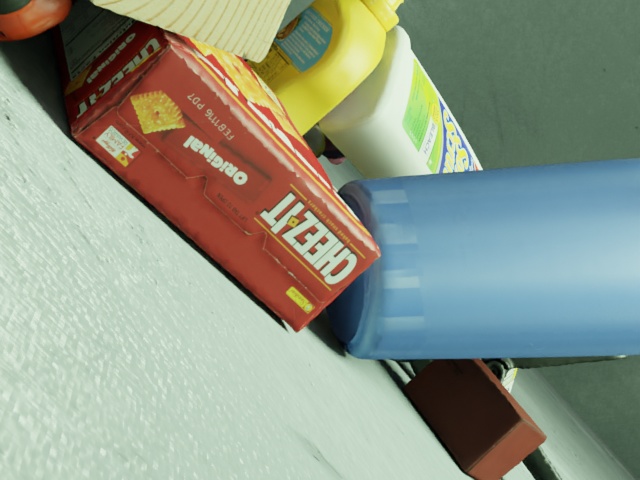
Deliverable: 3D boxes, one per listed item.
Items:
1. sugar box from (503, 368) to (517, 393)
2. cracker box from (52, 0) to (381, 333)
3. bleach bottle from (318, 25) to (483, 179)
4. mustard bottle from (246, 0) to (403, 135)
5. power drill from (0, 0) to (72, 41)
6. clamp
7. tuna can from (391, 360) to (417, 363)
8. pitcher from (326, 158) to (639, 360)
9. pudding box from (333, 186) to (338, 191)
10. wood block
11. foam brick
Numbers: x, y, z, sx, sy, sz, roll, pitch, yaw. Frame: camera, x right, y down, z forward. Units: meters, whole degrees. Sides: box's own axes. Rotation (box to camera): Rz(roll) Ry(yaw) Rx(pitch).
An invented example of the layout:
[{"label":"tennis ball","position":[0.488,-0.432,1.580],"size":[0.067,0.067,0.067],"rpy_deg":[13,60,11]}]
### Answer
[{"label":"sugar box","position":[0.129,0.082,0.923],"size":[0.093,0.048,0.176],"rpy_deg":[50,-10,22]},{"label":"cracker box","position":[-0.066,-0.067,0.604],"size":[0.164,0.072,0.214],"rpy_deg":[43,8,-30]},{"label":"bleach bottle","position":[0.094,-0.058,0.878],"size":[0.250,0.068,0.102],"rpy_deg":[44,49,-42]},{"label":"mustard bottle","position":[-0.012,-0.124,0.777],"size":[0.058,0.192,0.096],"rpy_deg":[44,7,-32]},{"label":"power drill","position":[-0.157,-0.161,0.409],"size":[0.187,0.057,0.184],"rpy_deg":[-99,168,-74]},{"label":"clamp","position":[0.140,0.093,0.801],"size":[0.171,0.120,0.039],"rpy_deg":[34,-6,9]},{"label":"tuna can","position":[0.060,0.043,0.759],"size":[0.086,0.034,0.086],"rpy_deg":[19,55,-29]},{"label":"pitcher","position":[0.126,0.018,0.679],"size":[0.242,0.149,0.145],"rpy_deg":[-2,24,-16]},{"label":"pudding box","position":[0.017,-0.020,1.061],"size":[0.113,0.039,0.090],"rpy_deg":[50,6,21]},{"label":"wood block","position":[-0.084,-0.179,0.552],"size":[0.090,0.090,0.206],"rpy_deg":[16,20,-31]},{"label":"foam brick","position":[0.104,0.117,0.717],"size":[0.051,0.053,0.078],"rpy_deg":[40,10,-51]}]
